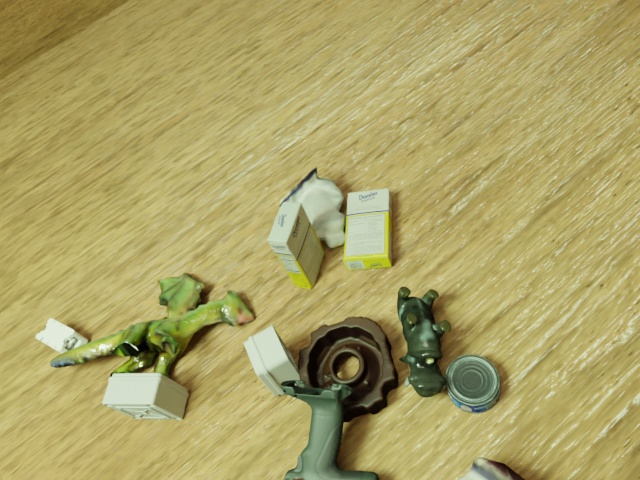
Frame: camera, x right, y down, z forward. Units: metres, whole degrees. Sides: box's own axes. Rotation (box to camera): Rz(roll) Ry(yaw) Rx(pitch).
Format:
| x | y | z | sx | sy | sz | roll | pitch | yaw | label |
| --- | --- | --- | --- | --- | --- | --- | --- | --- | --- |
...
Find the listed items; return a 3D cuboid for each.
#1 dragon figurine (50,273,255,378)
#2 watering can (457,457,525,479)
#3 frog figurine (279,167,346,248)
| x | y | z | sx | sy | sz | roll | pitch | yaw | label |
| --- | --- | --- | --- | --- | --- | --- | --- | --- | --- |
| -0.336 | 0.168 | 1.065 | 0.410 | 0.119 | 0.248 | -2 | 37 | 17 | dragon figurine |
| 0.179 | 0.383 | 0.667 | 0.351 | 0.102 | 0.227 | 35 | 72 | 24 | watering can |
| 0.003 | -0.056 | 1.108 | 0.160 | 0.121 | 0.139 | 46 | 67 | 3 | frog figurine |
